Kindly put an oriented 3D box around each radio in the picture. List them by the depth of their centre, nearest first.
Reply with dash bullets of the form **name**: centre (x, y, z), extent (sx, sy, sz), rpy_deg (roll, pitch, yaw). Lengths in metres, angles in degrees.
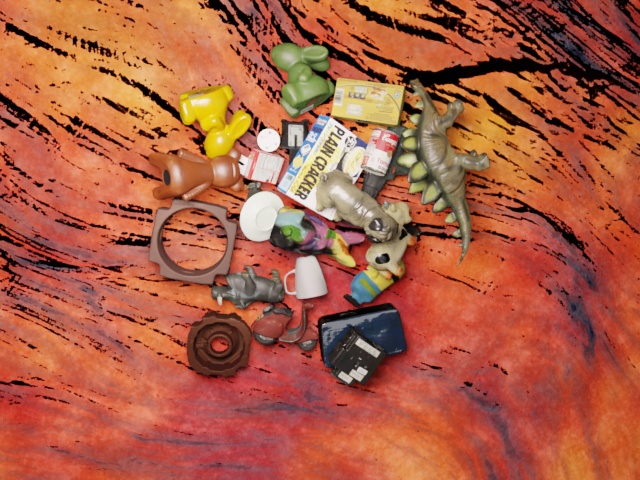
- **radio**: centre (0.110, 0.254, 1.450), extent (0.230, 0.073, 0.131), rpy_deg (-11, 99, -8)

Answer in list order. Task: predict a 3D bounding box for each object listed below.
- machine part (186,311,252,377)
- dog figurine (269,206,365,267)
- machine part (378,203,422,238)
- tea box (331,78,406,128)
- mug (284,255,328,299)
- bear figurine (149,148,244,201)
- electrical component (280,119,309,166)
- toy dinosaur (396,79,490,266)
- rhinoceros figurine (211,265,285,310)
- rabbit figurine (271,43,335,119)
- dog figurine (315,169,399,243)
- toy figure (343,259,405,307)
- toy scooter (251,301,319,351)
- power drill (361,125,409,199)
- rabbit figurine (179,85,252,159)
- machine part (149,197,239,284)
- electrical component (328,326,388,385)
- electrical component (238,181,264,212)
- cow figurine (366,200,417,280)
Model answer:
- **machine part**: centre (-0.263, 0.271, 1.408), extent (0.179, 0.056, 0.179), rpy_deg (-1, 100, -7)
- **dog figurine**: centre (-0.003, -0.004, 1.347), extent (0.219, 0.191, 0.108), rpy_deg (18, 90, 5)
- **machine part**: centre (0.203, -0.039, 1.436), extent (0.139, 0.039, 0.084), rpy_deg (24, 86, -9)
- **tea box**: centre (0.121, -0.340, 1.336), extent (0.170, 0.068, 0.098), rpy_deg (13, 98, 10)
- **mug**: centre (-0.041, 0.096, 1.406), extent (0.110, 0.081, 0.107), rpy_deg (-8, 89, 1)
- **bear figurine**: centre (-0.288, -0.161, 1.280), extent (0.196, 0.132, 0.120), rpy_deg (-16, 105, -42)
- **electrical component**: centre (-0.062, -0.246, 1.361), extent (0.075, 0.048, 0.119), rpy_deg (-4, 100, -7)
- **toy dinosaur**: centre (0.305, -0.177, 1.324), extent (0.199, 0.105, 0.471), rpy_deg (-23, 86, 4)
- **rhinoceros figurine**: centre (-0.185, 0.126, 1.393), extent (0.190, 0.073, 0.112), rpy_deg (1, 109, -10)
- **rabbit figurine**: centre (-0.048, -0.411, 1.306), extent (0.159, 0.121, 0.170), rpy_deg (-29, 87, 0)
- **dog figurine**: centre (0.088, -0.081, 1.268), extent (0.172, 0.191, 0.121), rpy_deg (28, 94, -41)
- **toy figure**: centre (0.145, 0.107, 1.429), extent (0.180, 0.082, 0.089), rpy_deg (-47, 113, -4)
- **toy scooter**: centre (-0.083, 0.213, 1.407), extent (0.184, 0.075, 0.135), rpy_deg (13, 110, -11)
- **power drill**: centre (0.222, -0.172, 1.403), extent (0.207, 0.086, 0.232), rpy_deg (15, 94, -2)
- **rabbit figurine**: centre (-0.253, -0.284, 1.312), extent (0.162, 0.122, 0.173), rpy_deg (-17, 115, -15)
- **machine part**: centre (-0.315, 0.001, 1.345), extent (0.201, 0.087, 0.200), rpy_deg (11, 96, -8)
- **electrical component**: centre (0.089, 0.307, 1.388), extent (0.115, 0.058, 0.134), rpy_deg (37, 94, -11)
- **electrical component**: centre (-0.164, -0.099, 1.370), extent (0.078, 0.045, 0.102), rpy_deg (19, 96, -9)
- **cow figurine**: centre (0.175, -0.013, 1.355), extent (0.127, 0.085, 0.195), rpy_deg (34, 67, -18)
